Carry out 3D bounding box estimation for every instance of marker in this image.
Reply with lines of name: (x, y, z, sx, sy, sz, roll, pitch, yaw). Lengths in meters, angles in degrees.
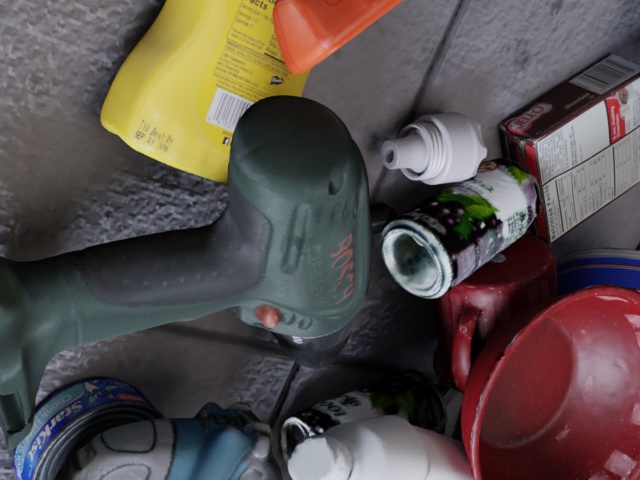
marker: (-0.004, 0.001, 0.638, 0.120, 0.020, 0.020, -20, 123, -29)

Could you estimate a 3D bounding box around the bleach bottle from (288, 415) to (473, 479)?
bleach bottle: (0.051, 0.163, 0.663, 0.103, 0.068, 0.250, -41, 145, 11)

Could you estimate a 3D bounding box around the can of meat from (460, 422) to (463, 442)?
can of meat: (0.156, 0.166, 0.808, 0.083, 0.058, 0.102, 1, 86, -41)

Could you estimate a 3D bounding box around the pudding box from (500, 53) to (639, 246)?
pudding box: (0.180, -0.062, 0.737, 0.113, 0.039, 0.090, -31, 129, -19)

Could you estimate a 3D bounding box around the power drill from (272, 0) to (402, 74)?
power drill: (-0.032, -0.167, 0.448, 0.184, 0.057, 0.187, -37, 100, -15)

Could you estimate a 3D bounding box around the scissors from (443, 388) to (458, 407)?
scissors: (0.059, 0.172, 0.780, 0.201, 0.016, 0.096, -38, 132, -17)

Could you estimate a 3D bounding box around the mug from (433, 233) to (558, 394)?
mug: (0.111, 0.052, 0.701, 0.117, 0.093, 0.081, -45, 133, -47)

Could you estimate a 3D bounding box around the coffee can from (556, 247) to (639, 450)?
coffee can: (0.210, 0.088, 0.758, 0.102, 0.103, 0.140, 28, 65, -43)

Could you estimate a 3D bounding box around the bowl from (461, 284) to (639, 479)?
bowl: (0.141, 0.097, 0.652, 0.161, 0.055, 0.162, -10, 110, -28)

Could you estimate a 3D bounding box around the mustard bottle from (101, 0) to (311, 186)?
mustard bottle: (-0.029, -0.124, 0.526, 0.096, 0.058, 0.192, 19, 101, -43)

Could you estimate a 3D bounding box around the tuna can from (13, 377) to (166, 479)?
tuna can: (-0.125, 0.121, 0.595, 0.086, 0.034, 0.086, -18, 123, -30)
